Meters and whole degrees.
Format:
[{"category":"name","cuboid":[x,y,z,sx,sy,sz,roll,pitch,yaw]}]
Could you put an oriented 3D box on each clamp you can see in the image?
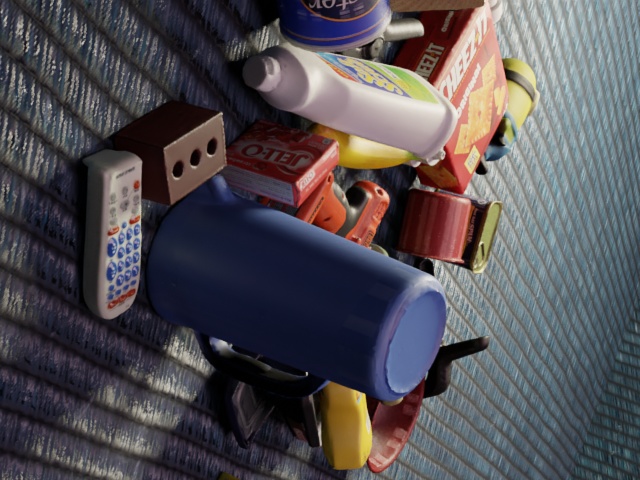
[{"category":"clamp","cuboid":[0.044,-0.195,1.106,0.171,0.039,0.120,15,97,-57]},{"category":"clamp","cuboid":[0.161,0.153,1.462,0.036,0.165,0.210,-8,128,-27]}]

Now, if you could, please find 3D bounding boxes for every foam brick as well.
[{"category":"foam brick","cuboid":[-0.119,-0.071,0.856,0.078,0.051,0.053,-42,141,-45]}]

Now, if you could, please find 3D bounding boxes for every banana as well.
[{"category":"banana","cuboid":[0.035,-0.101,1.121,0.197,0.070,0.037,3,69,-53]}]

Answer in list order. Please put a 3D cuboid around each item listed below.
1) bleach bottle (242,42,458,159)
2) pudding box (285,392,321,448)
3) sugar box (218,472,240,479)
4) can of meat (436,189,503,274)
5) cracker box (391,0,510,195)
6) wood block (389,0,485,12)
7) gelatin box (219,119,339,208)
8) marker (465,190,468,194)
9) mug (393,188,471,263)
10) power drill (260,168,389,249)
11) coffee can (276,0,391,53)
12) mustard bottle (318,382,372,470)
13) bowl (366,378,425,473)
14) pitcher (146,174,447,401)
[{"category":"bleach bottle","cuboid":[0.025,-0.136,1.014,0.250,0.103,0.068,3,128,-52]},{"category":"pudding box","cuboid":[-0.004,0.178,1.253,0.090,0.039,0.113,-58,153,-28]},{"category":"sugar box","cuboid":[-0.103,0.340,1.106,0.176,0.093,0.048,-59,150,-21]},{"category":"can of meat","cuboid":[0.191,-0.014,1.451,0.057,0.084,0.102,-2,108,-62]},{"category":"cracker box","cuboid":[0.161,-0.182,1.302,0.164,0.072,0.213,-62,151,-20]},{"category":"wood block","cuboid":[0.116,-0.324,1.024,0.090,0.091,0.206,72,22,-53]},{"category":"gelatin box","cuboid":[-0.038,-0.072,0.969,0.073,0.089,0.030,-48,145,-38]},{"category":"marker","cuboid":[0.198,-0.068,1.503,0.020,0.020,0.121,-63,152,-17]},{"category":"mug","cuboid":[0.145,-0.020,1.369,0.117,0.093,0.081,-120,-139,-85]},{"category":"power drill","cuboid":[-0.007,0.001,1.114,0.184,0.057,0.187,-63,154,-5]},{"category":"coffee can","cuboid":[0.006,-0.249,0.925,0.102,0.103,0.140,-51,146,-36]},{"category":"mustard bottle","cuboid":[0.022,0.152,1.162,0.096,0.058,0.191,-86,171,-56]},{"category":"bowl","cuboid":[0.080,0.226,1.426,0.161,0.055,0.162,-41,140,-46]},{"category":"pitcher","cuboid":[-0.020,0.056,0.913,0.145,0.243,0.149,-61,146,-14]}]
